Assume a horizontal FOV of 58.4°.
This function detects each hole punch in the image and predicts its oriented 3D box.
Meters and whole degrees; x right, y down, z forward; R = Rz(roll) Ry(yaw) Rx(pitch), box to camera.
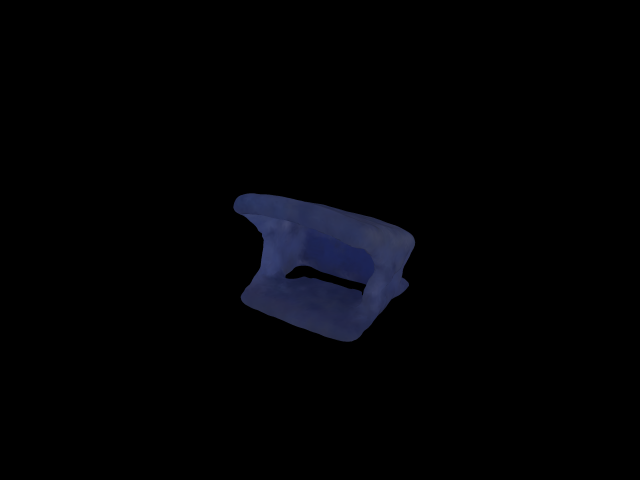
[{"bbox_3d":[0.004,0.001,0.400,0.108,0.091,0.101,16,31,28],"label":"hole punch"}]
